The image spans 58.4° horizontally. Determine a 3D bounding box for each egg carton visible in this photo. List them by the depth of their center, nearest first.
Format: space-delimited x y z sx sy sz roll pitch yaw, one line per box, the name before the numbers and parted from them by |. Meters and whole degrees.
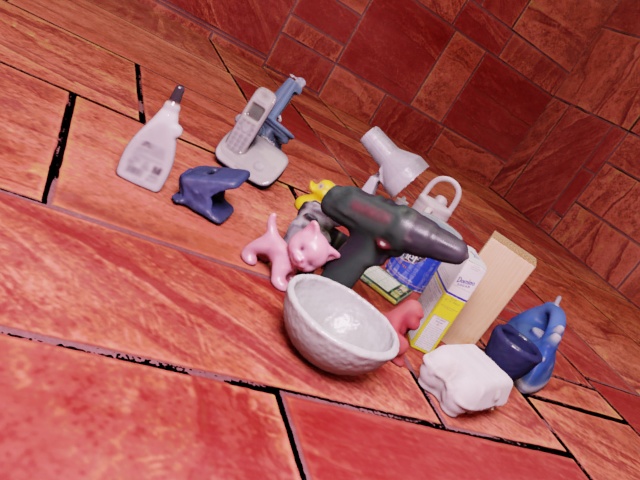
egg carton | 0.217 0.209 0.852 0.151 0.069 0.107 9 29 -49

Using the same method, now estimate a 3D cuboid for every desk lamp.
desk lamp | 0.135 -0.159 1.427 0.203 0.213 0.118 34 19 7

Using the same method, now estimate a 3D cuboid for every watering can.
watering can | 0.297 -0.083 1.519 0.101 0.194 0.173 29 19 -9

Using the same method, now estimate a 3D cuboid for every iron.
iron | 0.433 0.194 1.115 0.118 0.141 0.259 35 19 9

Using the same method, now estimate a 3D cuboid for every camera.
camera | 0.009 0.004 0.996 0.137 0.100 0.143 30 19 -4

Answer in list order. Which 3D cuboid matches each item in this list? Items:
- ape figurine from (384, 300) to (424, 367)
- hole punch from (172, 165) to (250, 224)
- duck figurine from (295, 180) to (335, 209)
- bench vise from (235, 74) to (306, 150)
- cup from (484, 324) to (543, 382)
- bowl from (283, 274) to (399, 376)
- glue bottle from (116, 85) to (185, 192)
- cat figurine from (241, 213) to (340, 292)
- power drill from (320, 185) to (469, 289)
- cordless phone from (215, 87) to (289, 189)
ape figurine | 0.123 0.131 0.865 0.076 0.092 0.078 39 20 21
hole punch | -0.180 -0.093 0.958 0.101 0.091 0.108 30 19 -5
duck figurine | 0.008 -0.087 1.245 0.104 0.086 0.077 31 19 -3
bench vise | -0.112 -0.290 1.362 0.121 0.219 0.207 32 19 2
cup | 0.312 0.201 0.983 0.092 0.095 0.118 30 19 -6
bowl | 0.016 0.122 0.748 0.168 0.074 0.167 28 19 -10
glue bottle | -0.251 -0.163 0.896 0.078 0.173 0.037 25 20 -18
cat figurine | -0.040 0.011 0.874 0.127 0.117 0.067 37 19 16
power drill | 0.079 0.031 0.869 0.229 0.208 0.076 37 19 15
cordless phone | -0.122 -0.215 1.210 0.147 0.185 0.094 32 19 2
